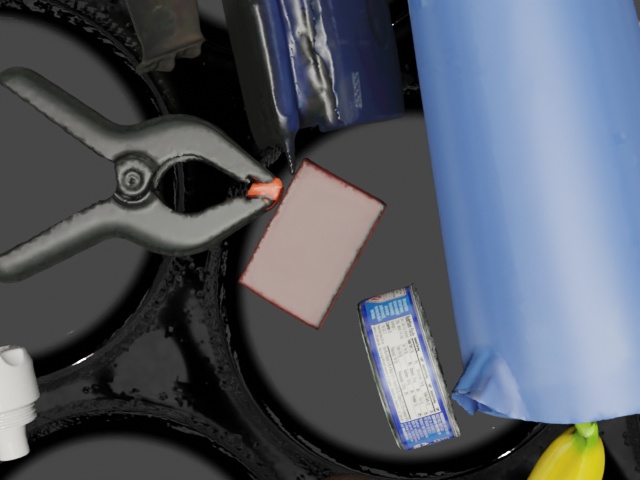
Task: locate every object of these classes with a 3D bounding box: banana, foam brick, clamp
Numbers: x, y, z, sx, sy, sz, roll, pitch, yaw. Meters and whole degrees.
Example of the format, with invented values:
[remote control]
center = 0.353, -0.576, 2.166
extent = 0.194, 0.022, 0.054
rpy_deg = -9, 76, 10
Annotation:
[banana]
center = 0.108, 0.175, 0.594
extent = 0.037, 0.069, 0.198
rpy_deg = 36, 106, 38
[foam brick]
center = -0.004, 0.001, 0.588
extent = 0.051, 0.053, 0.078
rpy_deg = 28, 94, -1
[clamp]
center = -0.109, -0.023, 0.596
extent = 0.171, 0.039, 0.120
rpy_deg = 12, 96, 4

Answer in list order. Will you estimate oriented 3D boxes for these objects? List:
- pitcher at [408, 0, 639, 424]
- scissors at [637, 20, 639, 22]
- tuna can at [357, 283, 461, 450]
[pitcher]
center = 0.127, -0.036, 0.551
extent = 0.145, 0.149, 0.243
rpy_deg = -11, 91, 18
[scissors]
center = 0.261, -0.120, 0.564
extent = 0.202, 0.016, 0.096
rpy_deg = -4, 104, 16
[tuna can]
center = 0.048, 0.069, 0.575
extent = 0.034, 0.086, 0.086
rpy_deg = -17, 94, 5
